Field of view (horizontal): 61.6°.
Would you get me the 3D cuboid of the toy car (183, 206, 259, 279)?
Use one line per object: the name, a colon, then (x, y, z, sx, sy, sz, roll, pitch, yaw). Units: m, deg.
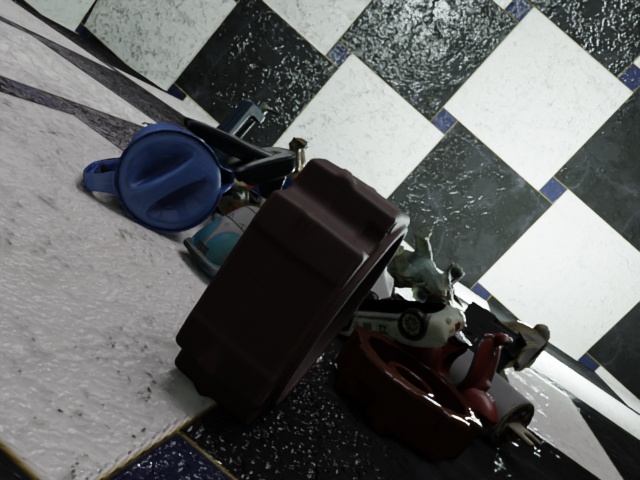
toy car: (-0.084, 0.011, 0.699, 0.161, 0.103, 0.109, 21, 15, -47)

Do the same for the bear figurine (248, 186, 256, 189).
bear figurine: (-0.117, -0.111, 1.202, 0.195, 0.132, 0.120, 34, 34, -43)

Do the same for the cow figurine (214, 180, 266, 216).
cow figurine: (-0.146, -0.062, 0.945, 0.127, 0.085, 0.195, 21, 11, -47)

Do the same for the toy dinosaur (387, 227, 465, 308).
toy dinosaur: (0.188, 0.066, 1.312, 0.405, 0.131, 0.192, 11, -44, 52)

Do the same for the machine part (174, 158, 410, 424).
machine part: (-0.013, 0.040, 0.452, 0.087, 0.201, 0.201, 37, 9, 12)

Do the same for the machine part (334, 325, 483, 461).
machine part: (0.095, 0.171, 0.609, 0.179, 0.056, 0.179, 33, 7, -5)

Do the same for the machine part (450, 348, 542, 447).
machine part: (0.217, 0.207, 0.772, 0.079, 0.079, 0.243, 26, 10, -40)

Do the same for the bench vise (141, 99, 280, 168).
bench vise: (-0.194, -0.189, 1.039, 0.129, 0.240, 0.223, 36, -8, 43)

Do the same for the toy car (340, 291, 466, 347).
toy car: (0.096, 0.106, 0.729, 0.202, 0.056, 0.073, -2, 12, 43)

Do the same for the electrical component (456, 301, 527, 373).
electrical component: (0.265, 0.175, 0.925, 0.134, 0.115, 0.058, 39, -9, 47)

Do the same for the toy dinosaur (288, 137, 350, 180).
toy dinosaur: (-0.082, -0.159, 1.345, 0.472, 0.198, 0.105, 35, 9, 15)

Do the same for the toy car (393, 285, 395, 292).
toy car: (0.081, 0.060, 1.193, 0.202, 0.053, 0.089, 37, 4, -1)

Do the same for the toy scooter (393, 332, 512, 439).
toy scooter: (0.180, 0.159, 0.718, 0.075, 0.135, 0.184, 23, 11, -43)

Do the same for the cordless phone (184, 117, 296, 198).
cordless phone: (-0.140, -0.145, 0.868, 0.184, 0.088, 0.147, 27, 5, -22)

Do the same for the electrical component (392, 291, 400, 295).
electrical component: (0.145, 0.131, 1.042, 0.119, 0.047, 0.075, 34, 8, 12)

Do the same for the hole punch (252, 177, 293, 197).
hole punch: (-0.084, -0.075, 1.092, 0.116, 0.092, 0.142, 29, 36, -15)

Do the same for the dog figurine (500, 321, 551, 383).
dog figurine: (0.302, 0.173, 0.997, 0.191, 0.172, 0.121, 46, 3, 30)
